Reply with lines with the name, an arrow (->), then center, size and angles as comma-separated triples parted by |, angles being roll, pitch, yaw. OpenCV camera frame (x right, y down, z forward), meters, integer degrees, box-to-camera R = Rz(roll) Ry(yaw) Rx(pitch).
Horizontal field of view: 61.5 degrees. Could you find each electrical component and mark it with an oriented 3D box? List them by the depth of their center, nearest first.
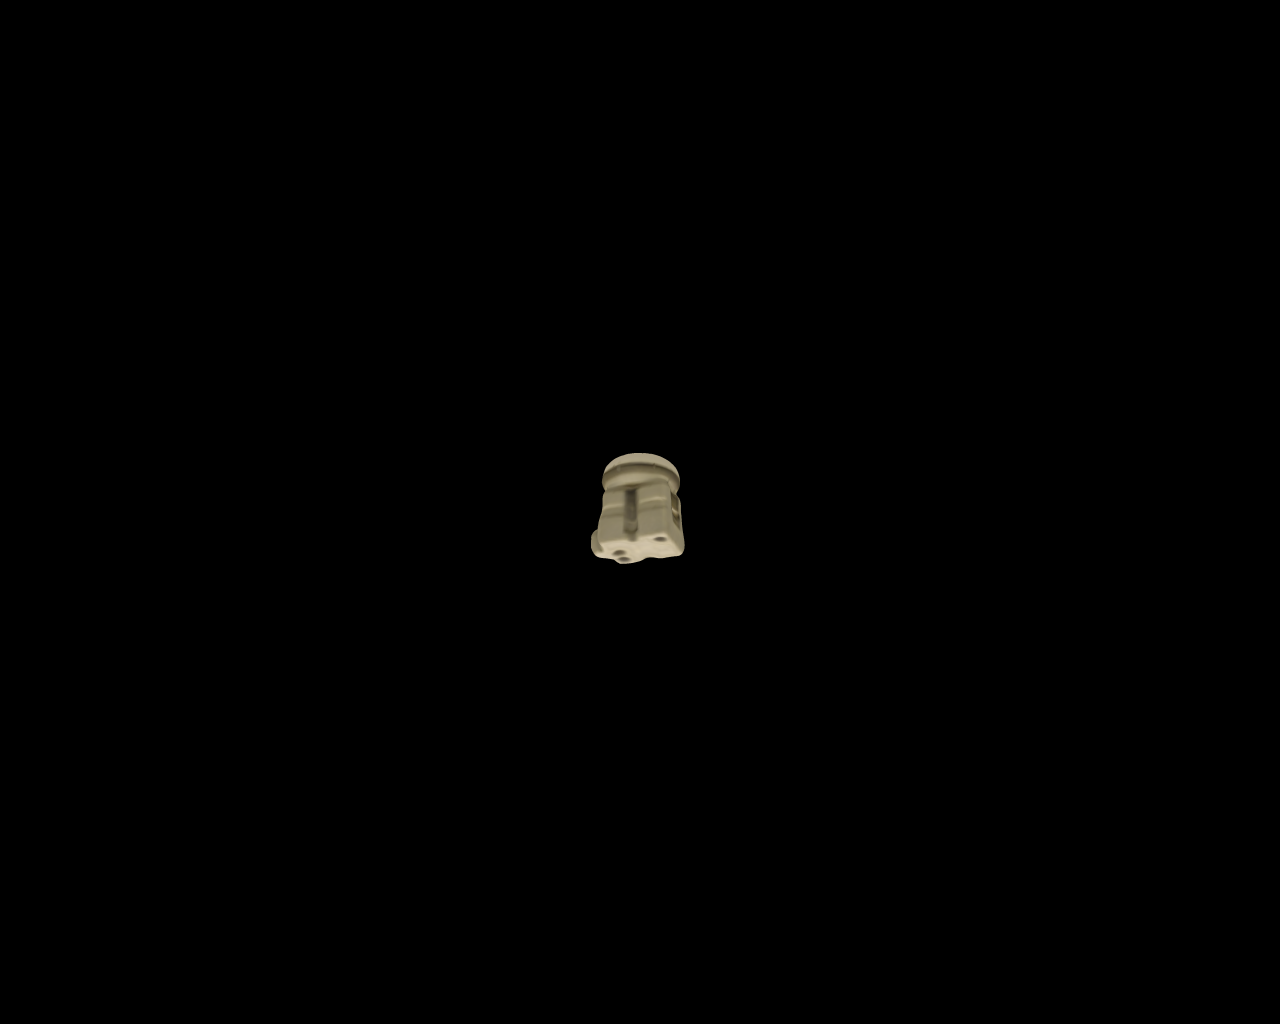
electrical component -> 0.001, -0.003, 0.650 | 0.066, 0.055, 0.048 | -8, -28, 16
